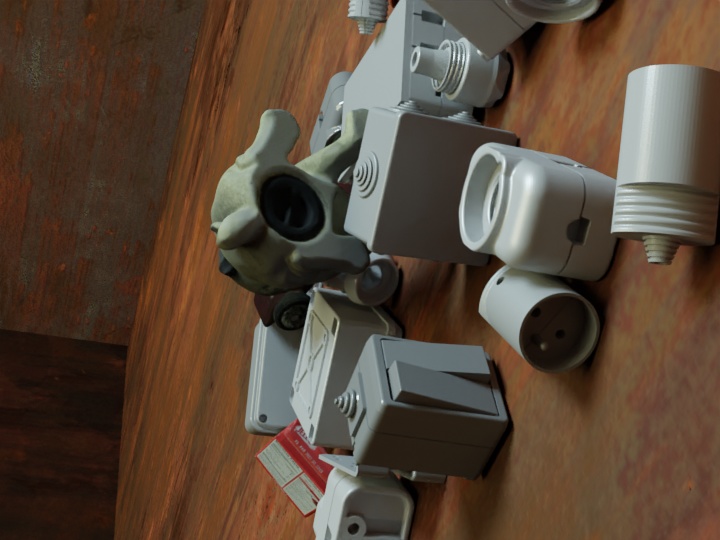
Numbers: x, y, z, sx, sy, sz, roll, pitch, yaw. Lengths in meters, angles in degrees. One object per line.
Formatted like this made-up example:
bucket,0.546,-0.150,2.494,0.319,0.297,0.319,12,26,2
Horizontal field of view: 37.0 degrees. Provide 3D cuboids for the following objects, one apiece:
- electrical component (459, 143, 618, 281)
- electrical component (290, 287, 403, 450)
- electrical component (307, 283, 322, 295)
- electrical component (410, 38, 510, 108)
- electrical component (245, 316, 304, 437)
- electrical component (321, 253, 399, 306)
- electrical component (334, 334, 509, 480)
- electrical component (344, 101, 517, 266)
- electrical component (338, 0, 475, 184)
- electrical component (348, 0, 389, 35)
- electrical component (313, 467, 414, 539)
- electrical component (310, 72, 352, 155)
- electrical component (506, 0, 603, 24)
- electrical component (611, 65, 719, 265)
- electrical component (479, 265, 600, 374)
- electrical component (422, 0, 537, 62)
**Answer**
electrical component,0.091,-0.033,0.575,0.095,0.059,0.053,-128,49,-69
electrical component,-0.015,0.080,0.887,0.109,0.056,0.108,-135,56,-71
electrical component,-0.061,0.043,1.099,0.064,0.042,0.081,-156,75,-72
electrical component,0.065,-0.134,0.718,0.043,0.062,0.043,-170,90,-74
electrical component,-0.062,0.099,1.004,0.057,0.078,0.113,134,142,-69
electrical component,0.000,0.000,0.879,0.055,0.066,0.048,35,123,51
electrical component,0.034,0.079,0.645,0.061,0.096,0.061,-100,25,-50
electrical component,0.043,-0.054,0.688,0.048,0.100,0.099,31,111,59
electrical component,0.037,-0.128,0.816,0.150,0.062,0.089,136,141,-65
electrical component,0.009,-0.217,0.803,0.043,0.043,0.081,-147,62,-73
electrical component,-0.001,0.191,0.779,0.059,0.054,0.095,-143,63,-72
electrical component,-0.009,-0.125,0.991,0.059,0.054,0.095,-99,24,-48
electrical component,0.110,-0.174,0.596,0.078,0.058,0.057,151,129,-69
electrical component,0.133,-0.043,0.462,0.043,0.043,0.081,168,110,-73
electrical component,0.091,0.020,0.574,0.081,0.043,0.043,-127,48,-69
electrical component,0.077,-0.183,0.673,0.061,0.096,0.061,-38,37,26
